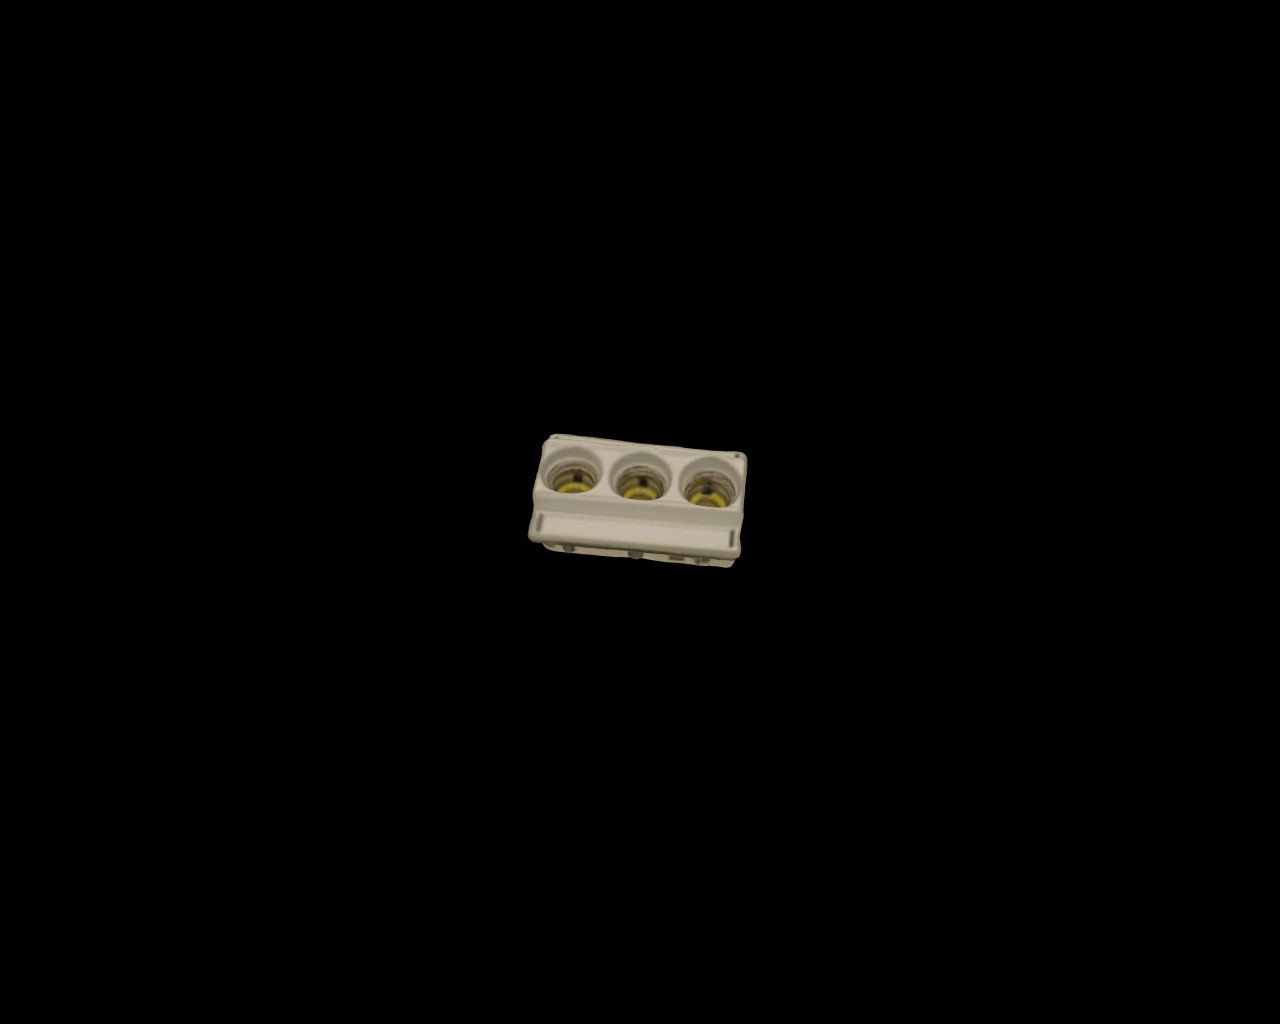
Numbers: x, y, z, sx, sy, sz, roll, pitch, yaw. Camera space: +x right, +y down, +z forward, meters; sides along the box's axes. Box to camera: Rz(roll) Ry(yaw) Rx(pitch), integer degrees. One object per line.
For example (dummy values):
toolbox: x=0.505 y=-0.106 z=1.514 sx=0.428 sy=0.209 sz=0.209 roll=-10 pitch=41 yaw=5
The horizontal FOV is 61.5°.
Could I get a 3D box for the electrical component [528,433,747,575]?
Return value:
electrical component: x=0.001 y=-0.003 z=0.650 sx=0.121 sy=0.079 sz=0.063 roll=5 pitch=-37 yaw=4
